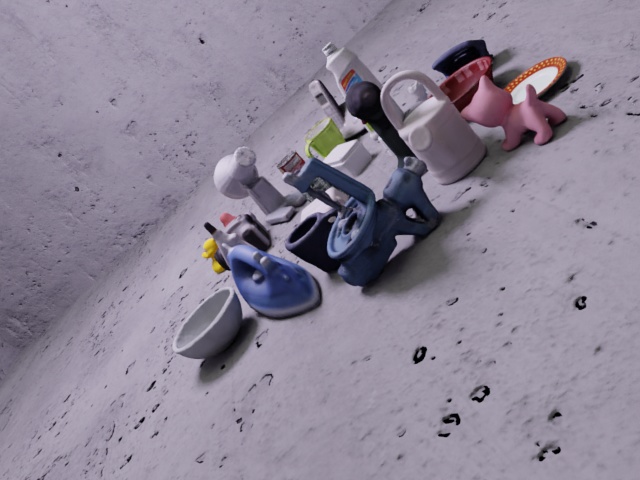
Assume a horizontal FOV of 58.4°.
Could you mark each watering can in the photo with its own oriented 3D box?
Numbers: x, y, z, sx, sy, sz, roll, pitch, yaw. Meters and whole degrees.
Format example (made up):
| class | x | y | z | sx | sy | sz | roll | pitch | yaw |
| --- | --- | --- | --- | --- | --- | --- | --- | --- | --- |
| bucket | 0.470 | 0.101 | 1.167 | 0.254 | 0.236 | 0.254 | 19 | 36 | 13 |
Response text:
| class | x | y | z | sx | sy | sz | roll | pitch | yaw |
| --- | --- | --- | --- | --- | --- | --- | --- | --- | --- |
| watering can | 0.179 | -0.191 | 0.937 | 0.101 | 0.194 | 0.172 | -41 | 20 | 9 |

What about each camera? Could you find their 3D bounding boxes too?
| class | x | y | z | sx | sy | sz | roll | pitch | yaw |
| --- | --- | --- | --- | --- | --- | --- | --- | --- | --- |
| camera | -0.208 | 0.002 | 1.455 | 0.137 | 0.101 | 0.143 | -42 | 20 | 5 |

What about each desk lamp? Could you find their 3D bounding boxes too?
| class | x | y | z | sx | sy | sz | roll | pitch | yaw |
| --- | --- | --- | --- | --- | --- | --- | --- | --- | --- |
| desk lamp | -0.166 | -0.149 | 1.511 | 0.118 | 0.214 | 0.202 | -53 | 21 | -23 |

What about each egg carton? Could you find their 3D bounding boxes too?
| class | x | y | z | sx | sy | sz | roll | pitch | yaw |
| --- | --- | --- | --- | --- | --- | --- | --- | --- | --- |
| egg carton | 0.014 | -0.040 | 1.146 | 0.107 | 0.069 | 0.150 | -38 | 20 | 17 |

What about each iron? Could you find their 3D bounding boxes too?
| class | x | y | z | sx | sy | sz | roll | pitch | yaw |
| --- | --- | --- | --- | --- | --- | --- | --- | --- | --- |
| iron | -0.100 | 0.058 | 1.063 | 0.119 | 0.142 | 0.257 | -50 | 20 | -16 |

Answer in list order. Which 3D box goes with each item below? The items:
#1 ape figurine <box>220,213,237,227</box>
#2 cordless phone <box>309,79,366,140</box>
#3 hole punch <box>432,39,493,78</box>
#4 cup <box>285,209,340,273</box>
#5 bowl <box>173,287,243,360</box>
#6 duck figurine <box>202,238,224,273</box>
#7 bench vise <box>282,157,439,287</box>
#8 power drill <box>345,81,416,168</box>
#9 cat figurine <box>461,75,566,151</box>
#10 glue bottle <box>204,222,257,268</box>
| class | x | y | z | sx | sy | sz | roll | pitch | yaw |
| --- | --- | --- | --- | --- | --- | --- | --- | --- | --- |
| ape figurine | -0.248 | -0.044 | 1.642 | 0.078 | 0.092 | 0.076 | -46 | 20 | -4 |
| cordless phone | 0.057 | -0.370 | 1.560 | 0.147 | 0.185 | 0.094 | -19 | 31 | 50 |
| hole punch | 0.308 | -0.391 | 1.248 | 0.108 | 0.091 | 0.101 | -27 | 26 | 39 |
| cup | 0.009 | 0.004 | 1.027 | 0.117 | 0.095 | 0.091 | -37 | 21 | 19 |
| bowl | -0.209 | 0.177 | 1.136 | 0.167 | 0.075 | 0.167 | -38 | 20 | 17 |
| duck figurine | -0.271 | 0.030 | 1.546 | 0.104 | 0.086 | 0.077 | -36 | 21 | 23 |
| bench vise | 0.058 | -0.064 | 0.879 | 0.208 | 0.220 | 0.121 | -50 | 20 | -17 |
| power drill | 0.124 | -0.213 | 1.071 | 0.075 | 0.209 | 0.229 | -42 | 20 | 6 |
| cat figurine | 0.282 | -0.199 | 0.865 | 0.067 | 0.118 | 0.127 | -52 | 21 | -22 |
| glue bottle | -0.192 | 0.021 | 1.273 | 0.078 | 0.173 | 0.037 | -39 | 20 | 15 |
